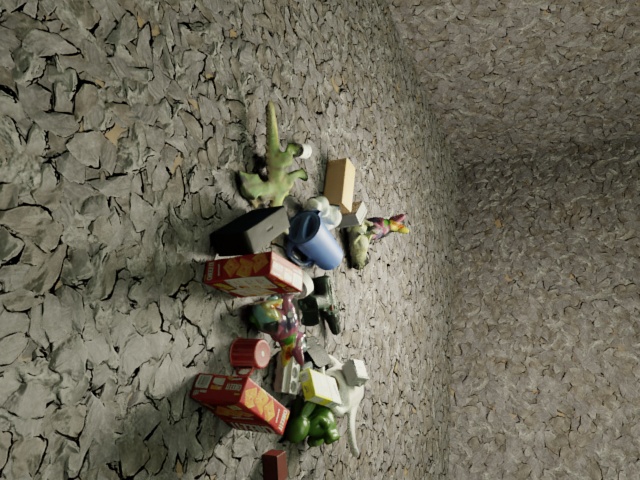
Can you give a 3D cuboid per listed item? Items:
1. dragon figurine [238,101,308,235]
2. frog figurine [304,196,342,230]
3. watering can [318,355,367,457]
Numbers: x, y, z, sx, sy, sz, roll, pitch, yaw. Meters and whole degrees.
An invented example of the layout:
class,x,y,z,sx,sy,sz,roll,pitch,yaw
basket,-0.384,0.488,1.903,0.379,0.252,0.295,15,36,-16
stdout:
class,x,y,z,sx,sy,sz,roll,pitch,yaw
dragon figurine,-0.165,-0.213,1.621,0.121,0.405,0.247,-7,20,36
frog figurine,0.006,-0.093,1.850,0.138,0.122,0.159,23,4,9
watering can,0.094,0.573,1.849,0.103,0.351,0.224,-30,-14,27
